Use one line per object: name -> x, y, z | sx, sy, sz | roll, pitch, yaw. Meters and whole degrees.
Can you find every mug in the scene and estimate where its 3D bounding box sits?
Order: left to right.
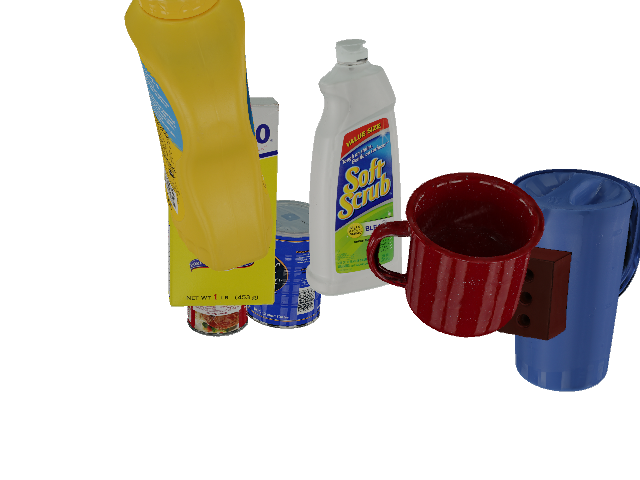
mug -> 0.090, 0.012, 0.742 | 0.117, 0.081, 0.093 | 1, 42, -1

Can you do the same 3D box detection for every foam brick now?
foam brick -> 0.200, 0.048, 1.000 | 0.053, 0.078, 0.051 | 9, 15, 30

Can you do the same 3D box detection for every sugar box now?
sugar box -> -0.084, -0.033, 0.913 | 0.093, 0.176, 0.048 | -1, 16, -10

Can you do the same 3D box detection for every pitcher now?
pitcher -> 0.293, 0.044, 1.234 | 0.149, 0.243, 0.144 | 5, 25, 16

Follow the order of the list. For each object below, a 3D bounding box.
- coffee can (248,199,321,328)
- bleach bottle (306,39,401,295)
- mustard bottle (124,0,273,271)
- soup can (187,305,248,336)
coffee can -> -0.045, 0.030, 1.408 | 0.103, 0.140, 0.103 | 4, 25, -2
bleach bottle -> 0.029, -0.075, 1.077 | 0.102, 0.251, 0.068 | -11, 23, -17
mustard bottle -> -0.064, -0.077, 0.561 | 0.058, 0.096, 0.191 | -16, -40, -9
soup can -> -0.113, 0.044, 1.168 | 0.068, 0.102, 0.068 | 1, 25, -1
